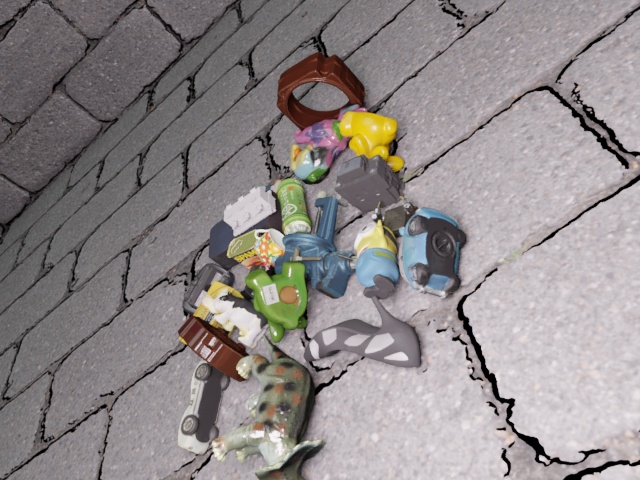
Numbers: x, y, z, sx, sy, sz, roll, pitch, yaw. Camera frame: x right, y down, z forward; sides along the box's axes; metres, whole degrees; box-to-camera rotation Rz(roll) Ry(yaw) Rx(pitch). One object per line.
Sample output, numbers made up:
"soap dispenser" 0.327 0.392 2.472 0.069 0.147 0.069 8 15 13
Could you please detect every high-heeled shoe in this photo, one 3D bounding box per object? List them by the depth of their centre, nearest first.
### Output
"high-heeled shoe" 0.073 0.206 0.971 0.248 0.086 0.145 -45 64 36

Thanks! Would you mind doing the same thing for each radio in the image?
"radio" -0.192 -0.023 1.422 0.230 0.073 0.131 -31 41 26

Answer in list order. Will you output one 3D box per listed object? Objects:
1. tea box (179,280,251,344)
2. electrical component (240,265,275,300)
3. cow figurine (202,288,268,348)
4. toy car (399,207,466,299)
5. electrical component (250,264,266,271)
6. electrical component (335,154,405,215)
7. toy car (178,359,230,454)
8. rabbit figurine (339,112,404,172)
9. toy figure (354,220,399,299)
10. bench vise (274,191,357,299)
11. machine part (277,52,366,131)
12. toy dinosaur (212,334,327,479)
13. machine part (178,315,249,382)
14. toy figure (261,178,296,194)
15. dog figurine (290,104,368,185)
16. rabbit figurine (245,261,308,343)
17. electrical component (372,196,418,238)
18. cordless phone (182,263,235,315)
"tea box" -0.254 0.192 1.299 0.098 0.068 0.169 11 66 50
"electrical component" -0.137 0.115 1.233 0.119 0.074 0.048 -27 27 22
"cow figurine" -0.186 0.159 1.208 0.167 0.068 0.098 36 80 20
"toy car" 0.191 0.031 0.964 0.103 0.109 0.161 143 138 -60
"electrical component" -0.156 0.091 1.297 0.094 0.021 0.063 -64 30 28
"electrical component" 0.100 -0.122 1.151 0.115 0.134 0.058 -22 44 35
"toy car" -0.247 0.349 1.148 0.056 0.073 0.202 -21 45 33
"rabbit figurine" 0.117 -0.197 1.242 0.163 0.121 0.173 24 91 43
"toy figure" 0.109 0.041 1.021 0.082 0.089 0.180 -29 33 18
"bench vise" 0.005 0.001 1.152 0.224 0.128 0.240 -13 59 46
"machine part" 0.002 -0.375 1.417 0.202 0.200 0.087 -19 49 35
"toy dinosaur" -0.069 0.302 0.981 0.192 0.131 0.405 -13 40 17
"machine part" -0.218 0.229 1.148 0.056 0.179 0.180 -53 36 -7
"toy figure" -0.125 -0.128 1.458 0.155 0.058 0.064 -19 85 33
"dog figurine" 0.040 -0.248 1.349 0.219 0.108 0.191 -18 48 30
"rabbit figurine" -0.082 0.121 1.111 0.121 0.159 0.170 -25 5 -18
"electrical component" 0.152 -0.046 1.104 0.102 0.045 0.078 -12 49 40
"cordless phone" -0.317 0.131 1.427 0.184 0.088 0.146 -2 58 59
